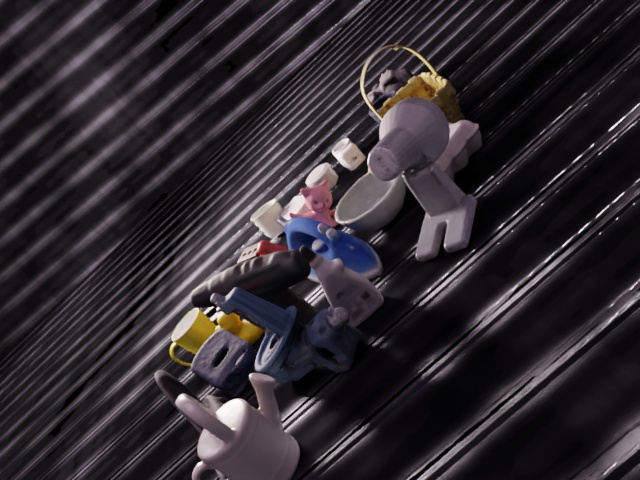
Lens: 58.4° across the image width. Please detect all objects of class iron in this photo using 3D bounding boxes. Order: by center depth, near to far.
[{"bbox_3d":[0.010,0.004,1.125,0.119,0.142,0.257,-52,24,-16],"label":"iron"}]

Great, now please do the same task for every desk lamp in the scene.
[{"bbox_3d":[0.170,-0.111,0.963,0.117,0.214,0.203,-24,30,39],"label":"desk lamp"}]

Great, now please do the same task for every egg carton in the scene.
[{"bbox_3d":[0.245,-0.170,1.123,0.150,0.069,0.107,-51,24,-15],"label":"egg carton"}]

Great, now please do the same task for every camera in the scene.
[{"bbox_3d":[0.191,-0.388,1.537,0.143,0.101,0.137,-34,25,23],"label":"camera"}]

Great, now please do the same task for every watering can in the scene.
[{"bbox_3d":[-0.125,0.274,0.827,0.100,0.194,0.173,-17,35,47],"label":"watering can"}]

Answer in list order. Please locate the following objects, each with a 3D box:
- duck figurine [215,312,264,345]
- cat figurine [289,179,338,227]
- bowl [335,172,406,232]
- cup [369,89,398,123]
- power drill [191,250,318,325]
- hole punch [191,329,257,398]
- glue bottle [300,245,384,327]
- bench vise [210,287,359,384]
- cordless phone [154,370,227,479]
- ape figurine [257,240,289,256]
[{"bbox_3d":[-0.173,0.179,1.204,0.104,0.086,0.077,-35,25,21],"label":"duck figurine"},{"bbox_3d":[-0.013,-0.076,1.328,0.127,0.118,0.067,-35,25,21],"label":"cat figurine"},{"bbox_3d":[0.115,-0.072,1.166,0.167,0.075,0.167,-36,25,20],"label":"bowl"},{"bbox_3d":[0.187,-0.310,1.419,0.092,0.095,0.117,-44,23,0],"label":"cup"},{"bbox_3d":[-0.086,0.116,1.010,0.229,0.209,0.075,-32,26,26],"label":"power drill"},{"bbox_3d":[-0.180,0.236,1.114,0.100,0.091,0.109,-5,45,56],"label":"hole punch"},{"bbox_3d":[0.027,0.067,0.950,0.078,0.173,0.037,-41,24,8],"label":"glue bottle"},{"bbox_3d":[-0.055,0.130,0.920,0.207,0.220,0.121,-36,25,18],"label":"bench vise"},{"bbox_3d":[-0.195,0.291,0.926,0.094,0.185,0.147,-50,24,-14],"label":"cordless phone"},{"bbox_3d":[-0.110,0.036,1.332,0.076,0.092,0.077,-42,23,5],"label":"ape figurine"}]
